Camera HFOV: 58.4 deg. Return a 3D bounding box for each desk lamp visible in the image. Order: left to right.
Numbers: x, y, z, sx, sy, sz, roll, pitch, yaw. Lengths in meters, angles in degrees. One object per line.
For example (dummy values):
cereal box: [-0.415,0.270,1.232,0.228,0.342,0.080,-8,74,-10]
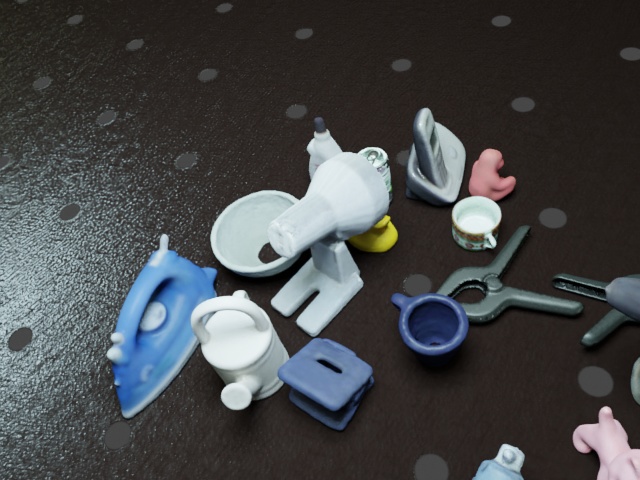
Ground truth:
desk lamp: [0.008,0.003,0.844,0.117,0.214,0.203,30,65,30]

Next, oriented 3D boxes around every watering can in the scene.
watering can: [-0.107,0.142,0.777,0.101,0.194,0.172,-28,53,-9]

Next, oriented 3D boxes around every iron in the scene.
iron: [-0.256,0.123,0.859,0.118,0.142,0.258,8,56,18]

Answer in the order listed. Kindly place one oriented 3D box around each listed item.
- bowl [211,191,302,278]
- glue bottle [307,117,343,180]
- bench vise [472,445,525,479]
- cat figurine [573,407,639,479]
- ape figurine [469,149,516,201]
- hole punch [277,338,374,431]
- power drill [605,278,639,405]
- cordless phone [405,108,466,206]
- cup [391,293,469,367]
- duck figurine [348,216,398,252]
bowl: [-0.092,0.002,0.956,0.167,0.075,0.167,-6,52,8]
glue bottle: [0.011,-0.143,0.980,0.078,0.173,0.037,14,58,22]
bench vise: [0.149,0.298,0.586,0.121,0.220,0.207,5,55,16]
cat figurine: [0.346,0.251,0.643,0.067,0.118,0.127,-15,52,1]
ape figurine: [0.282,-0.112,0.948,0.076,0.092,0.077,-24,52,-6]
hole punch: [0.009,0.186,0.784,0.108,0.091,0.101,24,62,27]
power drill: [0.433,0.130,0.657,0.229,0.209,0.076,11,57,20]
cordless phone: [0.189,-0.161,0.946,0.094,0.185,0.147,6,55,17]
cup: [0.147,0.128,0.795,0.117,0.095,0.092,35,67,32]
duck figurine: [0.076,-0.035,0.940,0.104,0.086,0.078,28,64,29]
